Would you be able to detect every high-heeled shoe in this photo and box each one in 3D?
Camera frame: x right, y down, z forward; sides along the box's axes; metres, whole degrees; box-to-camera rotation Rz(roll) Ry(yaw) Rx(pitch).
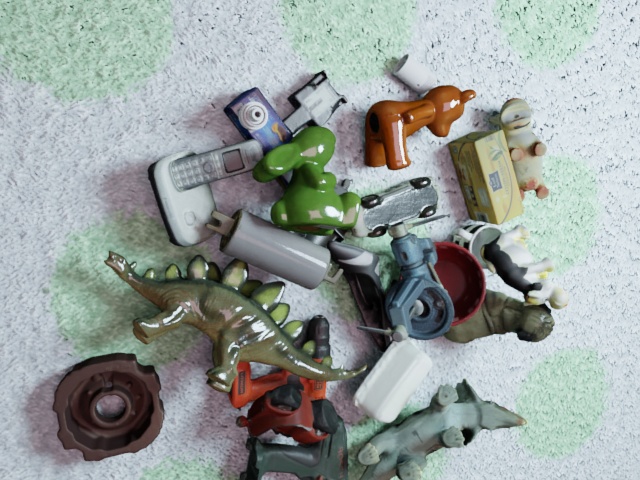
[{"bbox_3d":[0.074,0.105,0.974,0.248,0.086,0.145,32,66,-40],"label":"high-heeled shoe"}]

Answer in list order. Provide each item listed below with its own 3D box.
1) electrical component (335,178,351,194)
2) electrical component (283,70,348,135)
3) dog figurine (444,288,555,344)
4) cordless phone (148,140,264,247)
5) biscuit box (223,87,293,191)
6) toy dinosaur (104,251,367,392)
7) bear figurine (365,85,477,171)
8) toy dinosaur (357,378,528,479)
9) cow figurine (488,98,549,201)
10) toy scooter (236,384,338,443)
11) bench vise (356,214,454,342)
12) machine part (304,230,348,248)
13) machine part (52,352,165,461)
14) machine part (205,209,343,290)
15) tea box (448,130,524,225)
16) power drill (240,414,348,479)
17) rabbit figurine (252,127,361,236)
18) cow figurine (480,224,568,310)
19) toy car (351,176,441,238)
[{"bbox_3d":[0.023,-0.079,0.964,0.063,0.021,0.094,34,62,-20],"label":"electrical component"},{"bbox_3d":[-0.017,-0.228,0.930,0.119,0.048,0.074,-47,109,-7],"label":"electrical component"},{"bbox_3d":[0.327,0.160,1.032,0.172,0.191,0.121,-37,108,-9],"label":"dog figurine"},{"bbox_3d":[-0.170,-0.080,0.867,0.184,0.089,0.146,-18,103,-10],"label":"cordless phone"},{"bbox_3d":[-0.077,-0.159,0.911,0.059,0.063,0.202,-40,108,-9],"label":"biscuit box"},{"bbox_3d":[-0.132,0.143,0.879,0.471,0.105,0.198,36,64,-15],"label":"toy dinosaur"},{"bbox_3d":[0.181,-0.206,0.970,0.196,0.120,0.131,-13,106,-23],"label":"bear figurine"},{"bbox_3d":[0.191,0.392,1.049,0.405,0.192,0.131,-30,64,2],"label":"toy dinosaur"},{"bbox_3d":[0.390,-0.184,1.049,0.086,0.127,0.194,-15,121,9],"label":"cow figurine"},{"bbox_3d":[-0.061,0.304,0.918,0.135,0.075,0.183,-27,137,19],"label":"toy scooter"},{"bbox_3d":[0.158,0.087,0.916,0.129,0.240,0.223,-4,108,26],"label":"bench vise"},{"bbox_3d":[-0.002,-0.003,0.970,0.139,0.039,0.084,-47,115,-19],"label":"machine part"},{"bbox_3d":[-0.344,0.271,0.885,0.179,0.056,0.179,-2,98,-18],"label":"machine part"},{"bbox_3d":[-0.072,0.017,0.876,0.243,0.079,0.079,26,89,-22],"label":"machine part"},{"bbox_3d":[0.321,-0.121,1.038,0.068,0.098,0.169,-24,107,-14],"label":"tea box"},{"bbox_3d":[-0.041,0.441,1.004,0.207,0.086,0.231,7,94,-16],"label":"power drill"},{"bbox_3d":[-0.026,-0.100,0.858,0.159,0.121,0.170,6,79,-21],"label":"rabbit figurine"},{"bbox_3d":[0.368,0.062,0.970,0.098,0.167,0.068,-23,149,-4],"label":"cow figurine"},{"bbox_3d":[0.141,-0.062,1.003,0.202,0.056,0.073,-21,106,-22],"label":"toy car"}]
